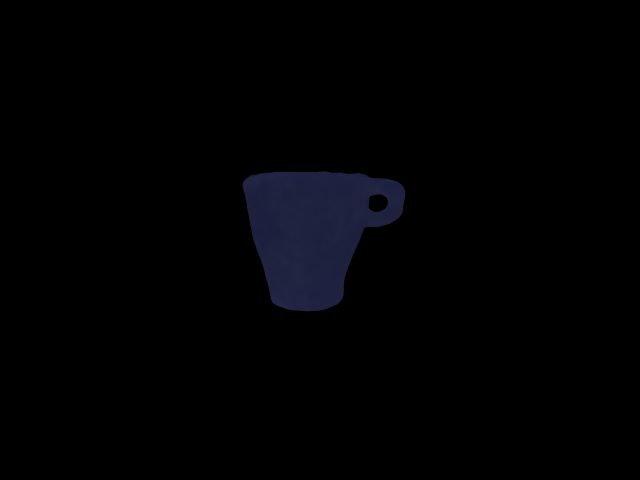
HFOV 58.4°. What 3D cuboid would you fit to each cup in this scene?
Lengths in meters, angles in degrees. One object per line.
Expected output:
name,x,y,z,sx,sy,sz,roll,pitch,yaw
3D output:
cup,0.004,0.001,0.400,0.117,0.095,0.092,2,4,27
